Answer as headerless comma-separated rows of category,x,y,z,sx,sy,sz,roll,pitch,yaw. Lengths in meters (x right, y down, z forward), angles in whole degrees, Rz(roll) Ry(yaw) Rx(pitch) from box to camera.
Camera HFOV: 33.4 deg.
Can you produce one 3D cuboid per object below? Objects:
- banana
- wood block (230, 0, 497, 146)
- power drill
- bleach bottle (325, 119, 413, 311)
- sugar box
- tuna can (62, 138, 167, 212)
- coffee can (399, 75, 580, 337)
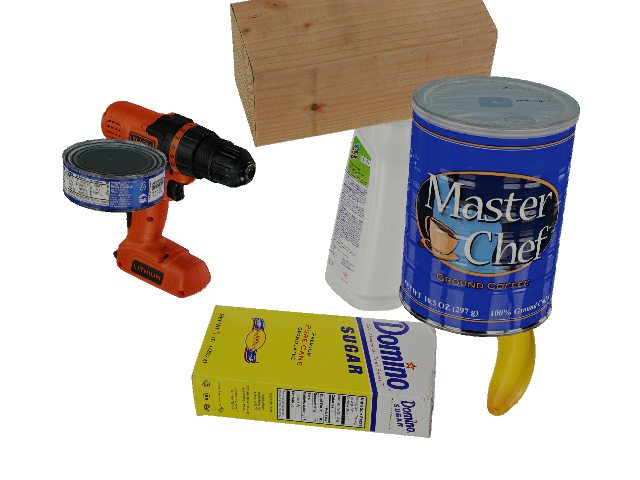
banana,0.186,0.105,1.088,0.070,0.037,0.198,-28,28,11
wood block,0.035,-0.157,0.911,0.206,0.090,0.091,-11,-36,-9
power drill,-0.148,-0.038,1.100,0.185,0.188,0.057,24,33,28
bleach bottle,0.063,-0.057,1.156,0.068,0.251,0.103,-2,22,-27
sugar box,-0.002,0.096,0.806,0.176,0.048,0.093,2,33,6
tuna can,-0.171,-0.055,0.889,0.086,0.034,0.086,6,25,-3
coffee can,0.106,-0.024,0.686,0.103,0.140,0.103,1,26,-1
